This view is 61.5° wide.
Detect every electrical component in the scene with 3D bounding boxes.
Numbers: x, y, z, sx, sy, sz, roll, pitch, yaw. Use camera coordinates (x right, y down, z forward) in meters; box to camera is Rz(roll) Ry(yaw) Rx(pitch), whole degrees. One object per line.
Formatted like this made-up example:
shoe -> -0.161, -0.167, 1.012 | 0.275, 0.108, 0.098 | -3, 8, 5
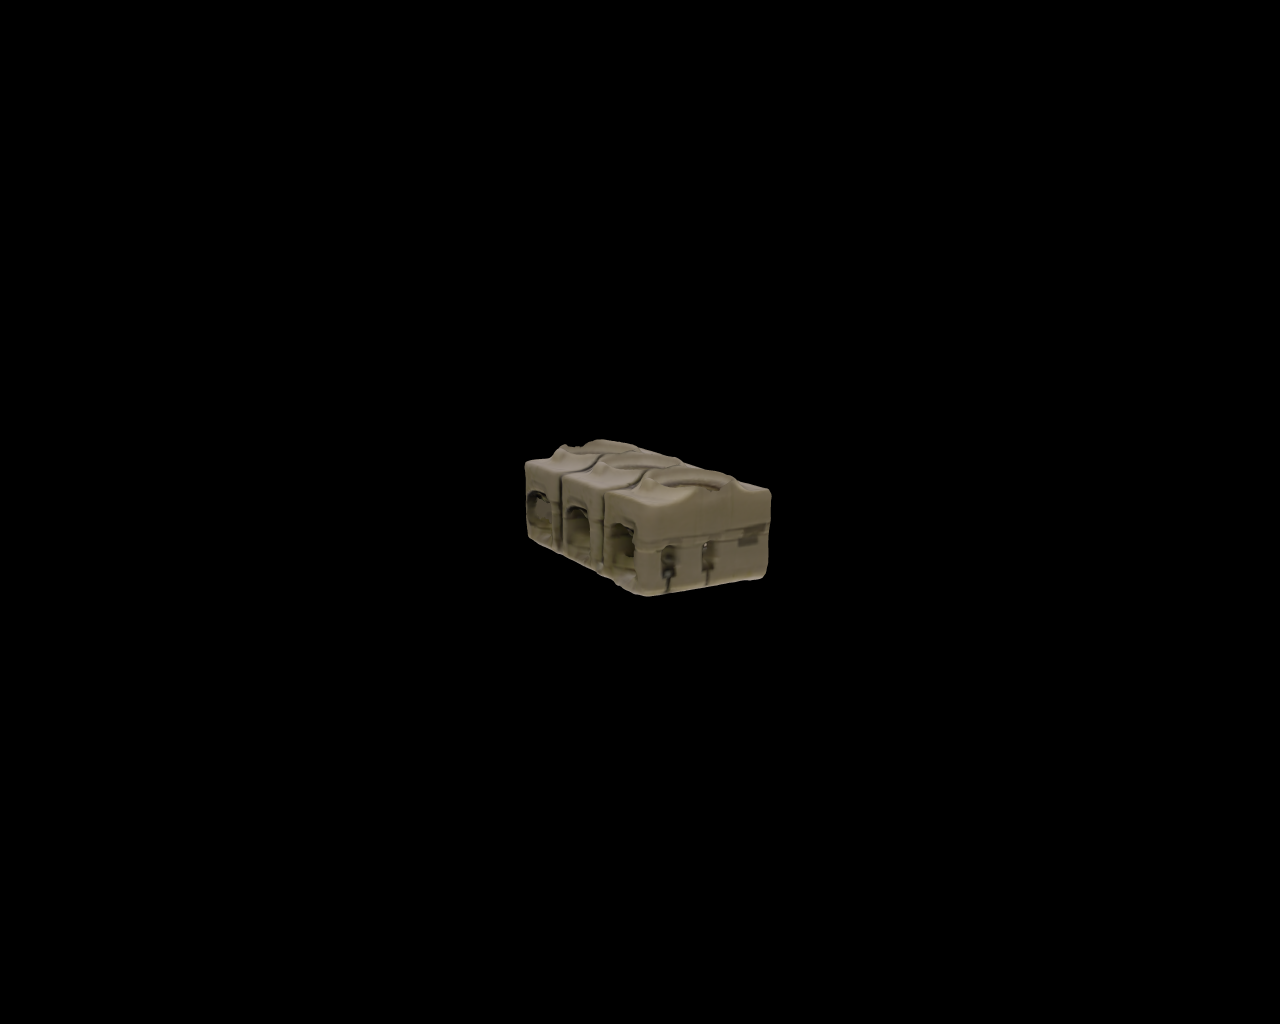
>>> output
electrical component -> 0.001, -0.003, 0.650 | 0.090, 0.061, 0.150 | -8, 16, -31
